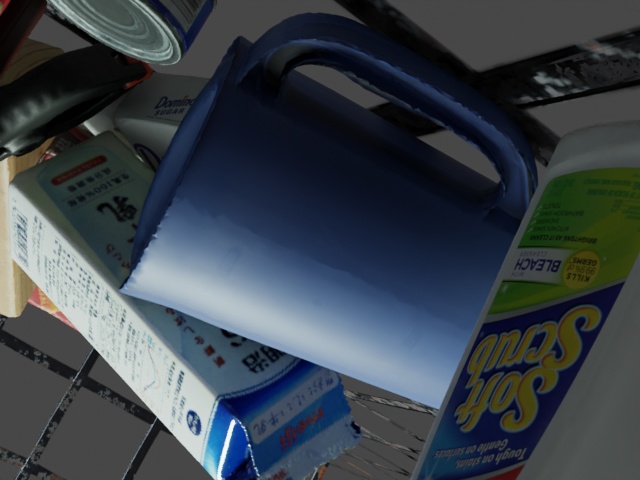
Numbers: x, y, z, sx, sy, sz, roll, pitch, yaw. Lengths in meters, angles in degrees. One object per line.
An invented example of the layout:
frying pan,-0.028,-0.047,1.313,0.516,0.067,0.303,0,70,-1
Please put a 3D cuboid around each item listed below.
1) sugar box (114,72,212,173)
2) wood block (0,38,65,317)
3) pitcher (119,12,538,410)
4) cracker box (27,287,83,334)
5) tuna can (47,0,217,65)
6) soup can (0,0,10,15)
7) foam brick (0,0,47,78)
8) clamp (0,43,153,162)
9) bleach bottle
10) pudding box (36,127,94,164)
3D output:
sugar box,-0.046,-0.024,0.658,0.093,0.048,0.176,12,149,37
wood block,-0.238,-0.045,0.751,0.091,0.090,0.206,19,143,-1
pitcher,0.039,0.004,0.516,0.242,0.145,0.149,24,175,-12
cracker box,-0.300,0.010,1.157,0.213,0.072,0.164,36,-169,-29
tuna can,-0.094,-0.120,0.504,0.086,0.033,0.086,26,166,7
soup can,-0.192,-0.125,0.530,0.068,0.102,0.068,27,166,7
foam brick,-0.195,-0.123,0.597,0.053,0.078,0.051,32,166,-8
clamp,-0.178,-0.062,0.602,0.039,0.171,0.120,64,159,-4
bleach bottle,0.088,0.075,0.403,0.068,0.250,0.103,35,164,-27
pudding box,-0.129,-0.044,0.730,0.113,0.090,0.039,33,123,-13
